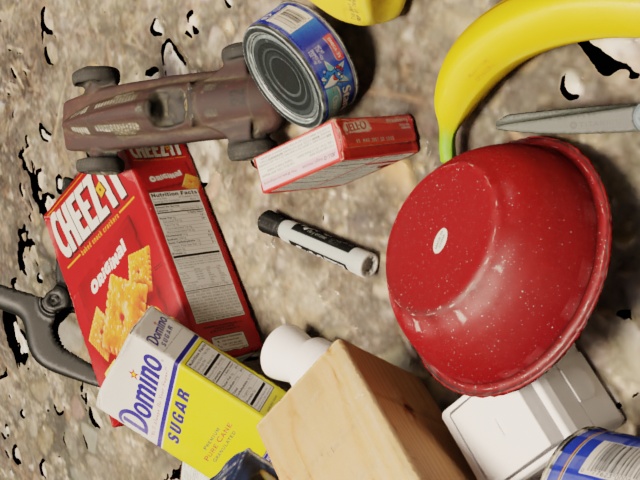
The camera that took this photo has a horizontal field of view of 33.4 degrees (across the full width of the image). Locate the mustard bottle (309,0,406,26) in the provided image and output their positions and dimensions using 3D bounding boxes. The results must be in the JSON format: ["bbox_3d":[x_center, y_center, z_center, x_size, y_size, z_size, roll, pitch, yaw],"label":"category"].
[{"bbox_3d":[-0.019,-0.214,0.740,0.192,0.058,0.096,26,126,42],"label":"mustard bottle"}]

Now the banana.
[{"bbox_3d":[0.128,-0.112,0.616,0.198,0.037,0.069,-28,95,48],"label":"banana"}]

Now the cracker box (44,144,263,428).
[{"bbox_3d":[-0.153,0.033,0.924,0.164,0.071,0.214,-38,68,44],"label":"cracker box"}]

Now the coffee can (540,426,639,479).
[{"bbox_3d":[0.193,0.157,0.540,0.141,0.102,0.103,4,100,48],"label":"coffee can"}]

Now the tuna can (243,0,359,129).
[{"bbox_3d":[-0.015,-0.121,0.742,0.086,0.033,0.086,41,156,23],"label":"tuna can"}]

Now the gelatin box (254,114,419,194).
[{"bbox_3d":[0.011,-0.059,0.724,0.089,0.073,0.030,-21,81,48],"label":"gelatin box"}]

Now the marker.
[{"bbox_3d":[-0.005,0.001,0.794,0.121,0.020,0.020,24,114,44],"label":"marker"}]

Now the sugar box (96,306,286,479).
[{"bbox_3d":[-0.079,0.135,0.816,0.176,0.048,0.093,30,126,-1],"label":"sugar box"}]

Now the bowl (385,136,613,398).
[{"bbox_3d":[0.088,0.007,0.618,0.162,0.055,0.162,-32,48,44],"label":"bowl"}]

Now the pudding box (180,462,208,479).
[{"bbox_3d":[-0.075,0.231,0.899,0.114,0.039,0.090,26,114,41],"label":"pudding box"}]

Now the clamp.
[{"bbox_3d":[-0.246,0.051,1.023,0.210,0.164,0.036,45,172,11],"label":"clamp"}]

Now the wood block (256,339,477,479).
[{"bbox_3d":[0.050,0.170,0.651,0.090,0.090,0.206,-48,39,15],"label":"wood block"}]

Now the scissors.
[{"bbox_3d":[0.186,-0.082,0.555,0.202,0.016,0.096,21,110,37],"label":"scissors"}]
